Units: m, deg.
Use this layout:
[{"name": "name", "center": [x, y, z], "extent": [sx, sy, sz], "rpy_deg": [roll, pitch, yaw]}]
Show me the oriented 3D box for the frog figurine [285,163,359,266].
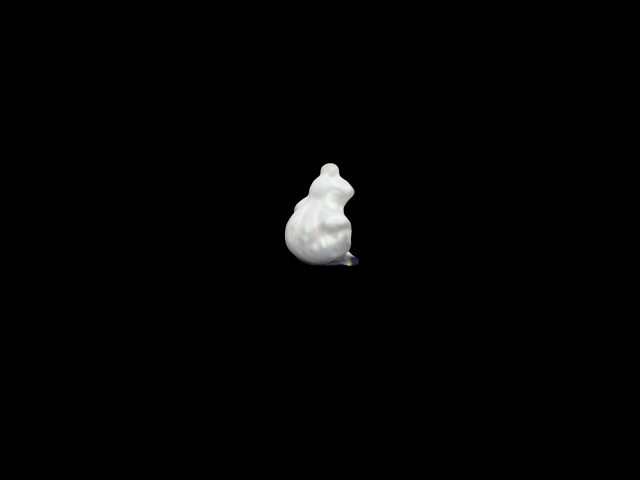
[{"name": "frog figurine", "center": [0.003, -0.043, 0.850], "extent": [0.123, 0.156, 0.139], "rpy_deg": [-8, 25, -18]}]
